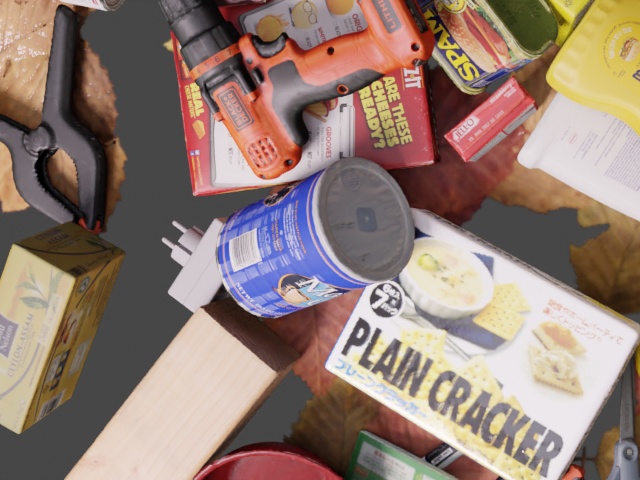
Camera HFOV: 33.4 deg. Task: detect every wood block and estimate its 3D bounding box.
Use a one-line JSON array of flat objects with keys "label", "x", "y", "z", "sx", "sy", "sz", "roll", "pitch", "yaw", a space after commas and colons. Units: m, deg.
[{"label": "wood block", "x": -0.121, "y": 0.160, "z": 0.959, "sx": 0.090, "sy": 0.090, "sz": 0.206, "roll": 40, "pitch": 101, "yaw": 8}]

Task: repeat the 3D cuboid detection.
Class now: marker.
[{"label": "marker", "x": 0.133, "y": 0.171, "z": 0.936, "sx": 0.121, "sy": 0.020, "sz": 0.020, "roll": -39, "pitch": 84, "yaw": 12}]

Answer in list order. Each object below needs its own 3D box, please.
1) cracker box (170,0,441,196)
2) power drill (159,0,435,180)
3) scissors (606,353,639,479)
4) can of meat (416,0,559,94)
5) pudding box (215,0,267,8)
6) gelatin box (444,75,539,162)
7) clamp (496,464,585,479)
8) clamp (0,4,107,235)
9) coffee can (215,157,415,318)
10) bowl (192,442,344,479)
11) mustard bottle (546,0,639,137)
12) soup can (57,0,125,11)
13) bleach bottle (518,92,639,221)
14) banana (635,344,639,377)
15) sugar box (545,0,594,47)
[{"label": "cracker box", "x": -0.012, "y": -0.132, "z": 0.926, "sx": 0.214, "sy": 0.072, "sz": 0.164, "roll": -7, "pitch": 93, "yaw": 13}, {"label": "power drill", "x": -0.019, "y": -0.162, "z": 0.841, "sx": 0.188, "sy": 0.057, "sz": 0.184, "roll": -27, "pitch": 100, "yaw": 23}, {"label": "scissors", "x": 0.242, "y": 0.190, "z": 0.897, "sx": 0.096, "sy": 0.016, "sz": 0.202, "roll": -13, "pitch": 91, "yaw": -15}, {"label": "can of meat", "x": 0.127, "y": -0.175, "z": 0.840, "sx": 0.102, "sy": 0.084, "sz": 0.057, "roll": 50, "pitch": 62, "yaw": -10}, {"label": "pudding box", "x": -0.083, "y": -0.238, "z": 0.916, "sx": 0.090, "sy": 0.113, "sz": 0.039, "roll": -3, "pitch": 131, "yaw": 13}, {"label": "gelatin box", "x": 0.142, "y": -0.098, "z": 0.881, "sx": 0.073, "sy": 0.089, "sz": 0.030, "roll": -41, "pitch": 83, "yaw": 12}, {"label": "clamp", "x": 0.154, "y": 0.248, "z": 0.927, "sx": 0.120, "sy": 0.039, "sz": 0.171, "roll": 38, "pitch": 95, "yaw": 14}, {"label": "clamp", "x": -0.270, "y": -0.095, "z": 1.006, "sx": 0.165, "sy": 0.036, "sz": 0.210, "roll": -20, "pitch": 91, "yaw": 14}, {"label": "coffee can", "x": -0.006, "y": 0.001, "z": 0.885, "sx": 0.141, "sy": 0.102, "sz": 0.103, "roll": -23, "pitch": 88, "yaw": 47}, {"label": "bowl", "x": -0.040, "y": 0.233, "z": 0.945, "sx": 0.162, "sy": 0.055, "sz": 0.162, "roll": 2, "pitch": 118, "yaw": 3}, {"label": "mustard bottle", "x": 0.275, "y": -0.109, "z": 0.808, "sx": 0.191, "sy": 0.058, "sz": 0.096, "roll": 35, "pitch": 91, "yaw": 6}, {"label": "soup can", "x": -0.230, "y": -0.250, "z": 0.972, "sx": 0.102, "sy": 0.068, "sz": 0.068, "roll": 13, "pitch": 96, "yaw": 12}, {"label": "bleach bottle", "x": 0.293, "y": -0.043, "z": 0.864, "sx": 0.251, "sy": 0.068, "sz": 0.102, "roll": 33, "pitch": 99, "yaw": 7}, {"label": "banana", "x": 0.318, "y": 0.059, "z": 0.856, "sx": 0.069, "sy": 0.037, "sz": 0.198, "roll": 39, "pitch": 125, "yaw": -3}, {"label": "sugar box", "x": 0.146, "y": -0.238, "z": 0.868, "sx": 0.176, "sy": 0.093, "sz": 0.048, "roll": 40, "pitch": 90, "yaw": 8}]
